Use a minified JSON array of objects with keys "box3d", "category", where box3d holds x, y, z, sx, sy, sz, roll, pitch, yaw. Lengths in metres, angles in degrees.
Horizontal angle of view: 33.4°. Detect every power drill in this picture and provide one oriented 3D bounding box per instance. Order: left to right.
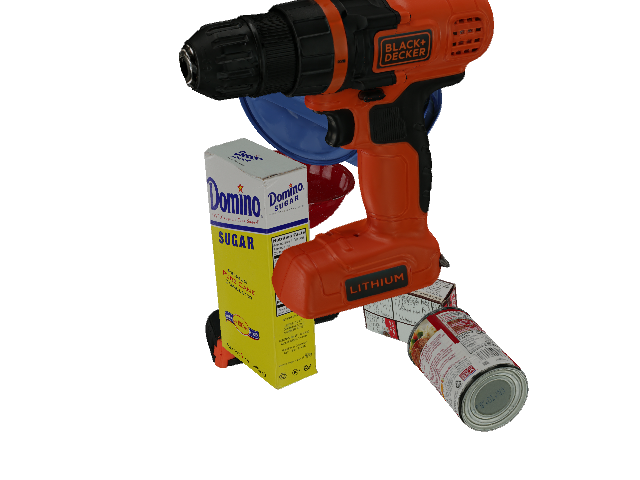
[{"box3d":[0.011,-0.049,0.612,0.184,0.188,0.057,-13,35,-22],"category":"power drill"}]

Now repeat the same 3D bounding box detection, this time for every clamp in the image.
[{"box3d":[-0.069,0.075,1.049,0.120,0.039,0.171,12,19,27],"category":"clamp"}]

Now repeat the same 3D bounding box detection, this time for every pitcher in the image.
[{"box3d":[0.046,-0.178,0.999,0.145,0.149,0.242,13,42,29],"category":"pitcher"}]

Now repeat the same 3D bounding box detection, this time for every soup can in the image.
[{"box3d":[0.129,0.111,0.937,0.068,0.068,0.102,0,26,-24],"category":"soup can"}]

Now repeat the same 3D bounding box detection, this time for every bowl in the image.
[{"box3d":[-0.041,-0.054,1.282,0.162,0.055,0.162,4,26,-2],"category":"bowl"}]

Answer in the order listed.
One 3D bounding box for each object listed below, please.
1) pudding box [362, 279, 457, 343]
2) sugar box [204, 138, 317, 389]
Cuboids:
[{"box3d":[0.103,0.077,1.234,0.114,0.090,0.039,15,46,26],"category":"pudding box"},{"box3d":[-0.047,0.017,0.831,0.048,0.176,0.093,-20,28,-29],"category":"sugar box"}]
